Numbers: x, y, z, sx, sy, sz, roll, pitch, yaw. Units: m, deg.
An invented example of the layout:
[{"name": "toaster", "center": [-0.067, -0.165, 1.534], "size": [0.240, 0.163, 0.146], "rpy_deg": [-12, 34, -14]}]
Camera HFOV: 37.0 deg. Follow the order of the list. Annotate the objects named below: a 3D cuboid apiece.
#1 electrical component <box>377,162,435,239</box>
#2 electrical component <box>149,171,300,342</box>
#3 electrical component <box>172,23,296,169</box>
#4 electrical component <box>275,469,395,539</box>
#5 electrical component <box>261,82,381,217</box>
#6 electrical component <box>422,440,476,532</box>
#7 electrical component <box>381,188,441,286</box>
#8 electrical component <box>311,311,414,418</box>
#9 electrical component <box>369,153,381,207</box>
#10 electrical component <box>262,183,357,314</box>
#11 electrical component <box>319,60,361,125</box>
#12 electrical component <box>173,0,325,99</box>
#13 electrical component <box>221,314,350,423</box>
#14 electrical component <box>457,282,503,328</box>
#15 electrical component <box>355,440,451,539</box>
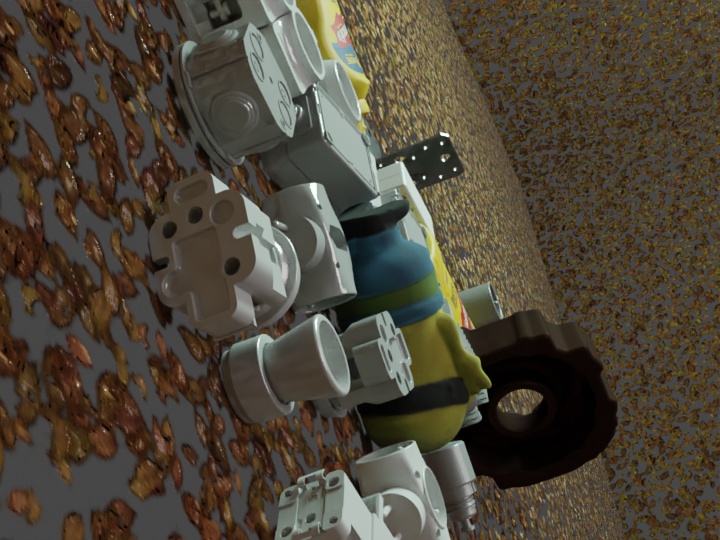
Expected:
[{"name": "electrical component", "center": [0.035, -0.072, 1.076], "size": [0.075, 0.047, 0.083], "rpy_deg": [-96, 161, -46]}, {"name": "electrical component", "center": [-0.065, -0.002, 0.533], "size": [0.057, 0.058, 0.078], "rpy_deg": [39, 33, -61]}, {"name": "electrical component", "center": [-0.076, -0.106, 0.653], "size": [0.080, 0.051, 0.080], "rpy_deg": [-20, 90, -77]}, {"name": "electrical component", "center": [-0.013, 0.143, 0.564], "size": [0.081, 0.042, 0.063], "rpy_deg": [-88, 153, -60]}, {"name": "electrical component", "center": [-0.037, -0.086, 0.780], "size": [0.096, 0.061, 0.061], "rpy_deg": [43, 29, -48]}, {"name": "electrical component", "center": [0.077, 0.177, 0.888], "size": [0.040, 0.040, 0.078], "rpy_deg": [5, 66, -76]}, {"name": "electrical component", "center": [0.025, -0.014, 0.913], "size": [0.096, 0.061, 0.061], "rpy_deg": [50, 23, -57]}, {"name": "electrical component", "center": [-0.003, 0.062, 0.691], "size": [0.078, 0.057, 0.058], "rpy_deg": [-14, 84, -77]}, {"name": "electrical component", "center": [-0.011, -0.062, 0.856], "size": [0.055, 0.055, 0.047], "rpy_deg": [38, 38, -67]}, {"name": "electrical component", "center": [-0.039, -0.015, 0.691], "size": [0.079, 0.043, 0.077], "rpy_deg": [18, 53, -73]}, {"name": "electrical component", "center": [-0.035, -0.132, 0.851], "size": [0.058, 0.057, 0.078], "rpy_deg": [47, 26, -60]}, {"name": "electrical component", "center": [-0.082, -0.188, 0.726], "size": [0.089, 0.062, 0.150], "rpy_deg": [-77, 145, -68]}, {"name": "electrical component", "center": [-0.039, 0.052, 0.561], "size": [0.045, 0.055, 0.045], "rpy_deg": [-20, 90, -77]}, {"name": "electrical component", "center": [0.112, 0.062, 1.124], "size": [0.043, 0.077, 0.079], "rpy_deg": [21, 51, -73]}, {"name": "electrical component", "center": [0.026, 0.157, 0.697], "size": [0.079, 0.044, 0.077], "rpy_deg": [-12, 82, -77]}]
